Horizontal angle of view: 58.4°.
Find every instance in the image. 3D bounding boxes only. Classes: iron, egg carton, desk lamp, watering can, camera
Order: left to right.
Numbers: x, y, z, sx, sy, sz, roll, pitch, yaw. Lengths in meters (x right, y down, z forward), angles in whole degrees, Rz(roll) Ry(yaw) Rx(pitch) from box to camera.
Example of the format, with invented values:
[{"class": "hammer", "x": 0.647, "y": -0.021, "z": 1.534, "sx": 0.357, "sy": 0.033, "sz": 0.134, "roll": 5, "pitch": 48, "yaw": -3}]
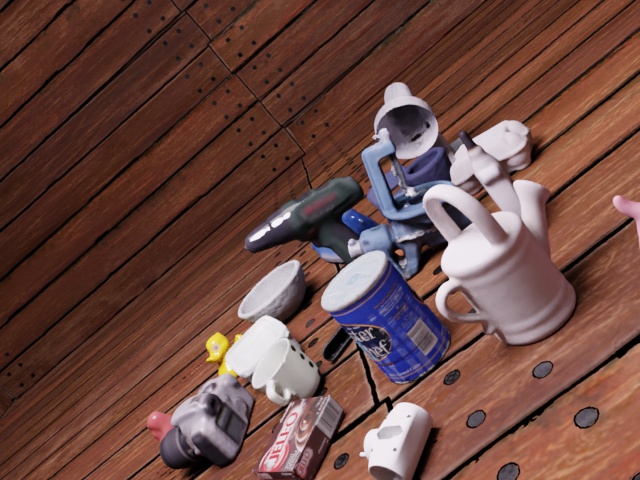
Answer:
[{"class": "camera", "x": -0.195, "y": 0.299, "z": 0.929, "sx": 0.136, "sy": 0.101, "sz": 0.143, "roll": -35, "pitch": 17, "yaw": 21}, {"class": "iron", "x": 0.043, "y": -0.038, "z": 1.204, "sx": 0.119, "sy": 0.141, "sz": 0.257, "roll": -46, "pitch": 16, "yaw": -18}, {"class": "desk lamp", "x": 0.203, "y": -0.218, "z": 1.174, "sx": 0.117, "sy": 0.214, "sz": 0.203, "roll": -34, "pitch": 17, "yaw": 25}, {"class": "watering can", "x": 0.187, "y": 0.009, "z": 0.627, "sx": 0.100, "sy": 0.194, "sz": 0.173, "roll": -18, "pitch": 27, "yaw": 54}, {"class": "egg carton", "x": 0.302, "y": -0.147, "z": 1.012, "sx": 0.150, "sy": 0.069, "sz": 0.107, "roll": -30, "pitch": 19, "yaw": 35}]

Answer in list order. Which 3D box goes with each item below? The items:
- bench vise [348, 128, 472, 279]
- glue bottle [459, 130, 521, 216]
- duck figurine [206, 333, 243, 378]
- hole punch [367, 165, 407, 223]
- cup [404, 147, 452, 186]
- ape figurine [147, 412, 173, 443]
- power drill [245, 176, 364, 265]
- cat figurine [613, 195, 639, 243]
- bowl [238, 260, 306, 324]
[{"class": "bench vise", "x": 0.119, "y": -0.052, "z": 0.909, "sx": 0.207, "sy": 0.220, "sz": 0.121, "roll": -41, "pitch": 16, "yaw": -1}, {"class": "glue bottle", "x": 0.241, "y": -0.080, "z": 0.779, "sx": 0.037, "sy": 0.173, "sz": 0.078, "roll": -36, "pitch": 17, "yaw": 20}, {"class": "duck figurine", "x": -0.187, "y": 0.222, "z": 1.148, "sx": 0.077, "sy": 0.086, "sz": 0.105, "roll": -28, "pitch": 20, "yaw": 40}, {"class": "hole punch", "x": 0.163, "y": -0.089, "z": 1.149, "sx": 0.108, "sy": 0.091, "sz": 0.101, "roll": -42, "pitch": 15, "yaw": -1}, {"class": "cup", "x": 0.210, "y": -0.109, "z": 1.081, "sx": 0.117, "sy": 0.095, "sz": 0.092, "roll": -22, "pitch": 25, "yaw": 50}, {"class": "ape figurine", "x": -0.267, "y": 0.338, "z": 1.012, "sx": 0.076, "sy": 0.092, "sz": 0.078, "roll": -36, "pitch": 17, "yaw": 20}, {"class": "power drill", "x": 0.010, "y": 0.004, "z": 1.041, "sx": 0.230, "sy": 0.209, "sz": 0.075, "roll": -42, "pitch": 16, "yaw": -3}, {"class": "cat figurine", "x": 0.346, "y": -0.048, "z": 0.541, "sx": 0.127, "sy": 0.118, "sz": 0.067, "roll": -30, "pitch": 19, "yaw": 35}, {"class": "bowl", "x": -0.087, "y": 0.124, "z": 1.196, "sx": 0.167, "sy": 0.075, "sz": 0.167, "roll": -38, "pitch": 16, "yaw": 13}]
